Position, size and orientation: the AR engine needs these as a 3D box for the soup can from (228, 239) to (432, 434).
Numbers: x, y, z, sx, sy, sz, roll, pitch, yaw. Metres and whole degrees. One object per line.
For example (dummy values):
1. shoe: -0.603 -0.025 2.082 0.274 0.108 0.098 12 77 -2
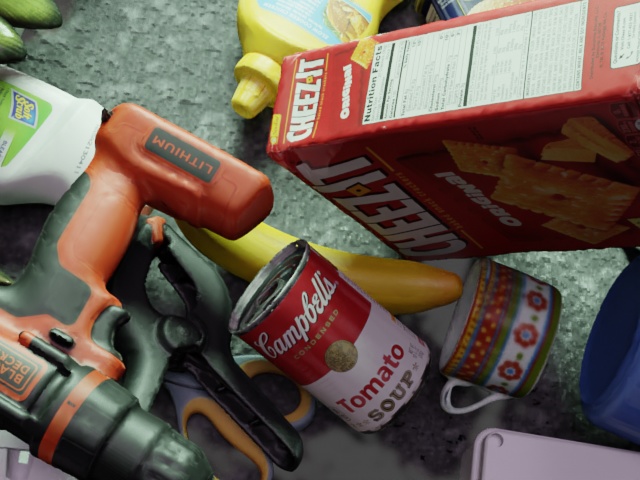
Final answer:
1. soup can: 0.007 0.057 0.619 0.102 0.069 0.068 40 69 -15

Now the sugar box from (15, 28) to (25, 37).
1. sugar box: -0.284 -0.178 0.719 0.176 0.048 0.093 17 68 3

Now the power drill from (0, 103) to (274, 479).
1. power drill: -0.102 0.031 0.564 0.184 0.057 0.187 30 64 5

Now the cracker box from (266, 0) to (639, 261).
1. cracker box: 0.104 -0.050 0.586 0.214 0.164 0.072 -6 63 35

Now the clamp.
1. clamp: -0.090 0.067 0.612 0.120 0.039 0.171 -7 58 -37

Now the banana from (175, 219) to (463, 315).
1. banana: -0.013 0.009 0.655 0.198 0.070 0.037 24 54 -2

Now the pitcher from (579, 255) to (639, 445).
1. pitcher: 0.281 0.088 0.613 0.243 0.149 0.145 20 80 1

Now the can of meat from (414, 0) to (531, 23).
1. can of meat: 0.129 -0.150 0.736 0.102 0.057 0.084 -20 74 -12

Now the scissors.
1. scissors: -0.080 0.065 0.654 0.096 0.016 0.202 -32 74 -17

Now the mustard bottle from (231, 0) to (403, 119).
1. mustard bottle: -0.001 -0.158 0.726 0.096 0.058 0.191 31 69 9

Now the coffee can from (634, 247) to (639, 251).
1. coffee can: 0.262 -0.057 0.684 0.140 0.103 0.103 -13 70 -10

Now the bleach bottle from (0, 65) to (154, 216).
1. bleach bottle: -0.222 -0.065 0.670 0.251 0.068 0.102 21 79 0
